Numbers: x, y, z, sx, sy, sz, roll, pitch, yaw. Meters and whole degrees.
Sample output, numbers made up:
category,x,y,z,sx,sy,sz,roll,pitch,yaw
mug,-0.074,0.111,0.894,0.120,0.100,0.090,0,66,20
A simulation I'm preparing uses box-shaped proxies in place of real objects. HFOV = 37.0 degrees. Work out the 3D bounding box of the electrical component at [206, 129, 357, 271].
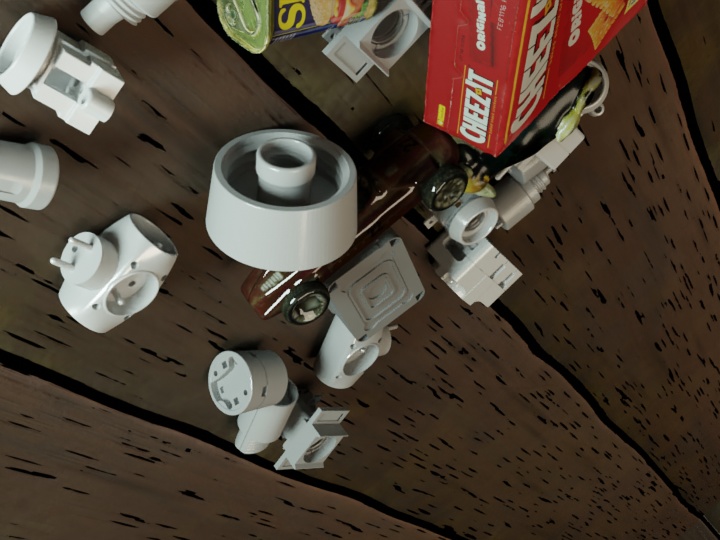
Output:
category,x,y,z,sx,sy,sz,roll,pitch,yaw
electrical component,-0.053,-0.056,0.749,0.108,0.108,0.060,-20,137,-29

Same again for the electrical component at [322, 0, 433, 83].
category,x,y,z,sx,sy,sz,roll,pitch,yaw
electrical component,0.007,-0.170,0.706,0.081,0.063,0.042,-45,149,9

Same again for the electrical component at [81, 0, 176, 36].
category,x,y,z,sx,sy,sz,roll,pitch,yaw
electrical component,-0.128,-0.158,0.601,0.062,0.048,0.048,-39,149,11

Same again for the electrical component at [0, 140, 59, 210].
category,x,y,z,sx,sy,sz,roll,pitch,yaw
electrical component,-0.210,-0.059,0.643,0.046,0.040,0.040,9,124,-43

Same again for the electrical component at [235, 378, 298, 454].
category,x,y,z,sx,sy,sz,roll,pitch,yaw
electrical component,-0.091,0.139,1.005,0.043,0.043,0.081,-9,137,-40

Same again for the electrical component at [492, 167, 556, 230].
category,x,y,z,sx,sy,sz,roll,pitch,yaw
electrical component,0.148,-0.072,0.995,0.078,0.040,0.040,-40,148,-1

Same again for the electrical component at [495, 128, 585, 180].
category,x,y,z,sx,sy,sz,roll,pitch,yaw
electrical component,0.136,-0.111,0.910,0.076,0.065,0.047,-48,147,12

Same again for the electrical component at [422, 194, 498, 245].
category,x,y,z,sx,sy,sz,roll,pitch,yaw
electrical component,0.088,-0.055,0.939,0.066,0.055,0.048,-42,148,3

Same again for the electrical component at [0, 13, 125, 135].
category,x,y,z,sx,sy,sz,roll,pitch,yaw
electrical component,-0.169,-0.111,0.601,0.055,0.066,0.048,29,104,-35

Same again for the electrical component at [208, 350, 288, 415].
category,x,y,z,sx,sy,sz,roll,pitch,yaw
electrical component,-0.096,0.096,0.938,0.047,0.055,0.055,-3,133,-49

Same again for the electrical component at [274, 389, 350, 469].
category,x,y,z,sx,sy,sz,roll,pitch,yaw
electrical component,-0.053,0.154,1.043,0.042,0.063,0.081,10,123,-50

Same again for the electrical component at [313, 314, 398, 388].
category,x,y,z,sx,sy,sz,roll,pitch,yaw
electrical component,0.003,0.066,1.011,0.079,0.044,0.077,-10,137,-39

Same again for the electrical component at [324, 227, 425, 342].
category,x,y,z,sx,sy,sz,roll,pitch,yaw
electrical component,0.000,0.000,0.914,0.078,0.057,0.113,-37,148,-5

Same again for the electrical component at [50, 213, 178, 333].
category,x,y,z,sx,sy,sz,roll,pitch,yaw
electrical component,-0.178,-0.002,0.739,0.077,0.044,0.079,-46,148,9

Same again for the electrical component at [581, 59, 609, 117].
category,x,y,z,sx,sy,sz,roll,pitch,yaw
electrical component,0.182,-0.155,0.902,0.048,0.066,0.055,-45,-178,8

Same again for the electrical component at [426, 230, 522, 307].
category,x,y,z,sx,sy,sz,roll,pitch,yaw
electrical component,0.106,-0.005,1.025,0.056,0.050,0.089,-45,147,7

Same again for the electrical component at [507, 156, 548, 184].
category,x,y,z,sx,sy,sz,roll,pitch,yaw
electrical component,0.158,-0.111,0.957,0.078,0.040,0.040,-37,148,-4
